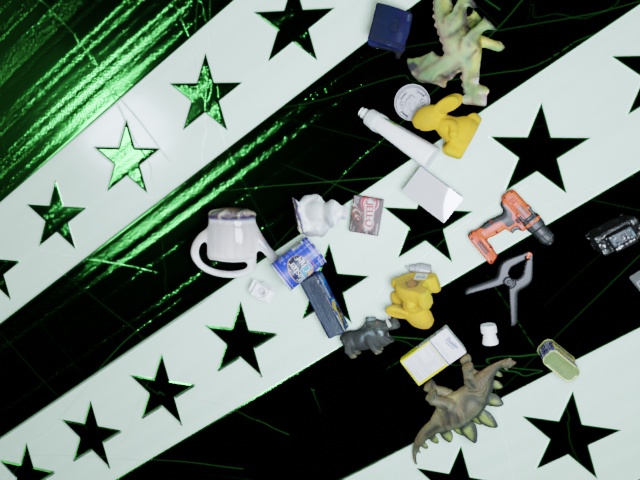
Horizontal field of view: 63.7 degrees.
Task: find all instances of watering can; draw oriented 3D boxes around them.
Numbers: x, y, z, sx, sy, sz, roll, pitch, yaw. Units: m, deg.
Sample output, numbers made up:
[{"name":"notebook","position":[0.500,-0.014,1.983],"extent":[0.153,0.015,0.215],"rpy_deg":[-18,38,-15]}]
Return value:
[{"name":"watering can","position":[-0.235,0.008,1.627],"extent":[0.348,0.104,0.223],"rpy_deg":[1,95,1]}]

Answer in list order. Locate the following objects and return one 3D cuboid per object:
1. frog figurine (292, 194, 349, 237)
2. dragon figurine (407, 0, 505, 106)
[{"name":"frog figurine","position":[0.005,-0.078,1.551],"extent":[0.160,0.120,0.140],"rpy_deg":[-11,56,-7]},{"name":"dragon figurine","position":[0.344,-0.542,1.421],"extent":[0.240,0.123,0.412],"rpy_deg":[-41,83,23]}]
